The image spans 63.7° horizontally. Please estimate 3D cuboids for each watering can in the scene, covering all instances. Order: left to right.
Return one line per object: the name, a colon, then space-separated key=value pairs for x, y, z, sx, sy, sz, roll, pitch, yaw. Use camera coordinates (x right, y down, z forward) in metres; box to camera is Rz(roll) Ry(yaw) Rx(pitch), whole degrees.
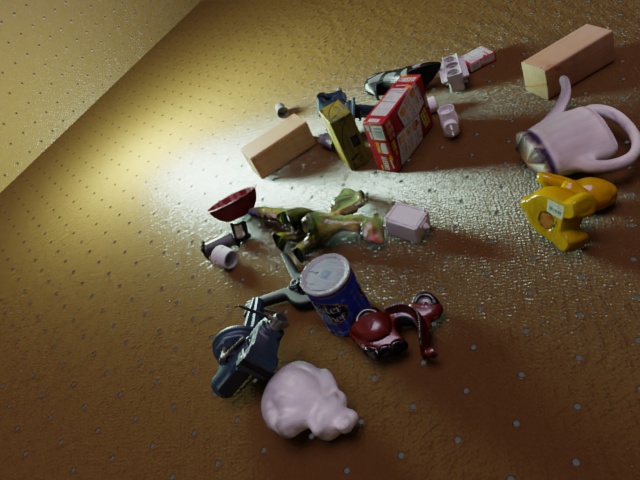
watering can: x=0.542 y=-0.245 z=1.145 sx=0.224 sy=0.102 sz=0.356 roll=-22 pitch=41 yaw=9

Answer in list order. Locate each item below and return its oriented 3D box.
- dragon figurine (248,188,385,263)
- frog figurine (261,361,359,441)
dragon figurine: x=0.004 y=-0.065 z=1.292 sx=0.245 sy=0.120 sz=0.415 roll=-26 pitch=33 yaw=-25
frog figurine: x=-0.019 y=0.285 z=0.885 sx=0.139 sy=0.121 sz=0.160 roll=-29 pitch=23 yaw=-32
